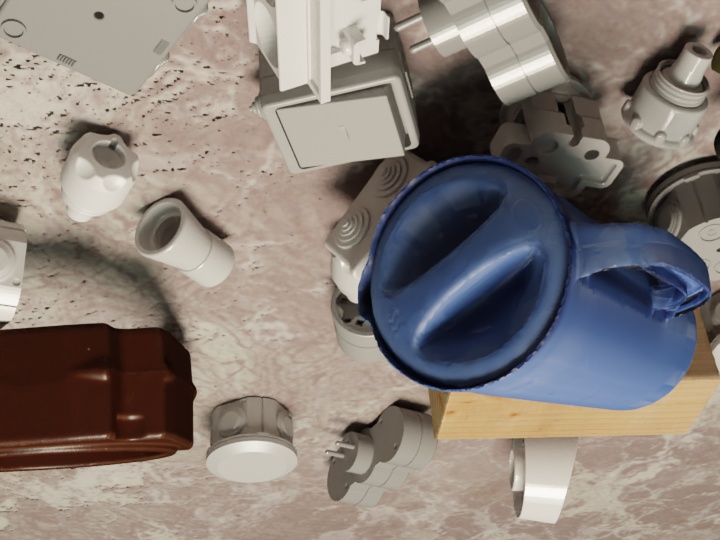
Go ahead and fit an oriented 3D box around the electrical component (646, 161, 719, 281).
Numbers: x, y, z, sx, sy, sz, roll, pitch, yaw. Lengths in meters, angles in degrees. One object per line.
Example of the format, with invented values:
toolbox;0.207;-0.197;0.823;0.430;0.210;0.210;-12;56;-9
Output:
electrical component;0.244;-0.033;0.748;0.080;0.051;0.080;-3;143;-2

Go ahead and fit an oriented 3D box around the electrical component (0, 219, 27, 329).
electrical component;-0.256;0.001;0.713;0.051;0.080;0.080;11;141;-29

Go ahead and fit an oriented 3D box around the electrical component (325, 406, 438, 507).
electrical component;0.005;0.171;0.994;0.074;0.052;0.138;17;138;-26

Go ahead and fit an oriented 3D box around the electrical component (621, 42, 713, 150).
electrical component;0.191;-0.107;0.649;0.048;0.048;0.062;6;135;-15

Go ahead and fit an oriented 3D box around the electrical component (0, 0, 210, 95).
electrical component;-0.133;-0.146;0.554;0.100;0.048;0.100;22;136;-32

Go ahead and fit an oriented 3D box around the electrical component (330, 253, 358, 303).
electrical component;0.000;0.000;0.771;0.043;0.043;0.062;-2;145;-5

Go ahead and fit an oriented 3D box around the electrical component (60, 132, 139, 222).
electrical component;-0.168;-0.054;0.678;0.043;0.043;0.062;15;141;-25

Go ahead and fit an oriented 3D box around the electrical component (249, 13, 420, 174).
electrical component;-0.018;-0.097;0.623;0.096;0.061;0.061;-11;143;8

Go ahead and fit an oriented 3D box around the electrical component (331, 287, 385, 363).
electrical component;0.006;0.038;0.814;0.055;0.055;0.047;-4;147;-1

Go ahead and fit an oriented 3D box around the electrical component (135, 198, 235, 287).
electrical component;-0.117;-0.015;0.739;0.044;0.044;0.065;-22;145;22

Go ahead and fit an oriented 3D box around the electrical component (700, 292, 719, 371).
electrical component;0.317;0.047;0.866;0.080;0.051;0.080;-3;144;-2

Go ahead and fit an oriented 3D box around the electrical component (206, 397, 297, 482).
electrical component;-0.097;0.153;0.959;0.080;0.051;0.080;-3;143;-2

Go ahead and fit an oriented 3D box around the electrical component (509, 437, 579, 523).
electrical component;0.173;0.184;0.999;0.064;0.099;0.099;2;143;0

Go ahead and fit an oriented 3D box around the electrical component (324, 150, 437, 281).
electrical component;0.037;-0.023;0.710;0.100;0.048;0.099;33;95;-40

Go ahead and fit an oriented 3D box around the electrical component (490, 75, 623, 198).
electrical component;0.117;-0.084;0.659;0.078;0.057;0.058;7;142;-16

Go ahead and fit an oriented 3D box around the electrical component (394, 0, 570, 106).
electrical component;0.055;-0.139;0.582;0.074;0.052;0.138;-21;141;20

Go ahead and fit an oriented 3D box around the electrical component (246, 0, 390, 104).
electrical component;-0.022;-0.157;0.538;0.063;0.078;0.121;-21;147;-16
